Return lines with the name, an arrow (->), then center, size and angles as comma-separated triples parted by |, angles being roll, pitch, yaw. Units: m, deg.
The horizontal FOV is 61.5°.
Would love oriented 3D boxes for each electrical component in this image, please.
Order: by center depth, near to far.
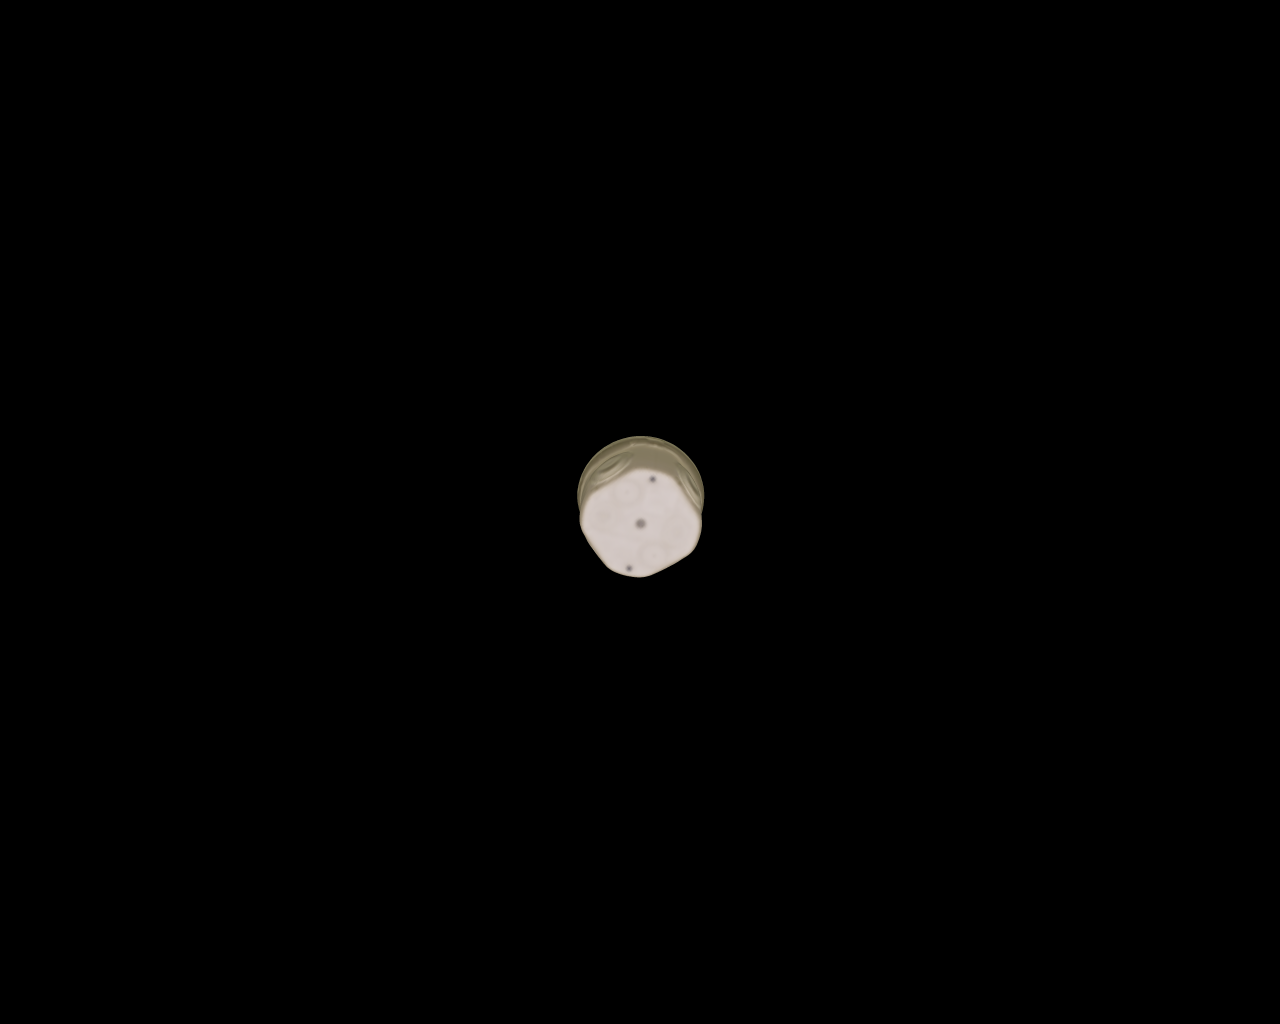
electrical component -> 0.001, -0.003, 0.650 | 0.080, 0.080, 0.051 | 0, 23, 0
